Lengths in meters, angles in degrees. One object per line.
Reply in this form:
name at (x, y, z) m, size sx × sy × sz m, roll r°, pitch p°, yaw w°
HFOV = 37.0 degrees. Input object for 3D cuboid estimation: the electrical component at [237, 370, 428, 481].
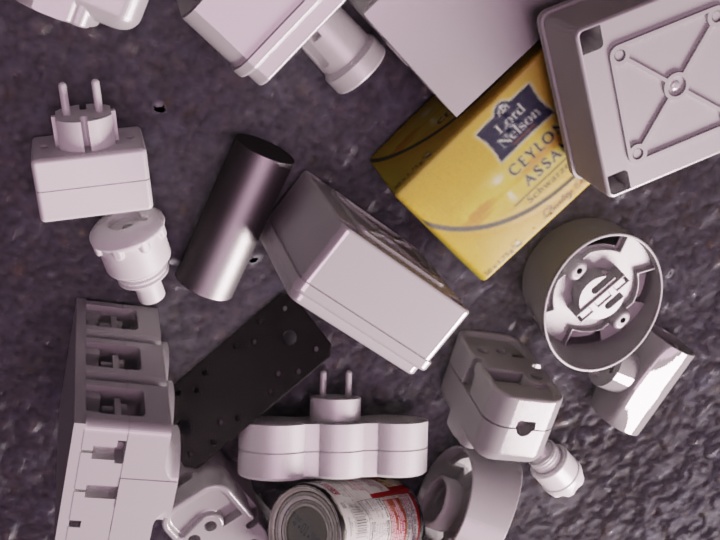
electrical component at (-0.018, 0.108, 0.769) m, size 0.138 × 0.052 × 0.073 m, roll 1°, pitch 90°, yaw -16°

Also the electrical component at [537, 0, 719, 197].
electrical component at (0.170, -0.114, 0.629) m, size 0.109 × 0.056 × 0.108 m, roll -23°, pitch 118°, yaw -7°

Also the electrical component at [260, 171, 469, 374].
electrical component at (0.000, 0.000, 0.686) m, size 0.109 × 0.108 × 0.056 m, roll 34°, pitch 100°, yaw -27°

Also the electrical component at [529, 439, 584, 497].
electrical component at (0.148, 0.150, 0.844) m, size 0.035 × 0.035 × 0.061 m, roll -39°, pitch 117°, yaw 6°

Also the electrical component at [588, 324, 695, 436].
electrical component at (0.201, 0.077, 0.816) m, size 0.079 × 0.044 × 0.077 m, roll 23°, pitch 108°, yaw -24°

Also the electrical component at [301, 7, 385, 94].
electrical component at (-0.014, -0.137, 0.654) m, size 0.040 × 0.040 × 0.046 m, roll -43°, pitch 114°, yaw 8°

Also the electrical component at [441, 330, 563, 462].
electrical component at (0.097, 0.092, 0.766) m, size 0.054 × 0.095 × 0.059 m, roll 8°, pitch 113°, yaw -19°

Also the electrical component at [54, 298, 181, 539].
electrical component at (-0.151, 0.093, 0.666) m, size 0.062 × 0.150 × 0.089 m, roll 8°, pitch 113°, yaw -17°

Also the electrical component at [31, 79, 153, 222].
electrical component at (-0.162, -0.075, 0.639) m, size 0.066 × 0.047 × 0.076 m, roll -8°, pitch 116°, yaw -12°

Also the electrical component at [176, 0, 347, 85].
electrical component at (-0.044, -0.168, 0.608) m, size 0.113 × 0.078 × 0.057 m, roll -45°, pitch 116°, yaw 9°

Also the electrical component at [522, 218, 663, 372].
electrical component at (0.166, 0.015, 0.764) m, size 0.099 × 0.064 × 0.099 m, roll -6°, pitch 118°, yaw -12°

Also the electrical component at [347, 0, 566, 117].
electrical component at (0.077, -0.181, 0.644) m, size 0.150 × 0.061 × 0.089 m, roll -43°, pitch 119°, yaw 8°

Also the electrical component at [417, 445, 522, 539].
electrical component at (0.083, 0.182, 0.809) m, size 0.064 × 0.099 × 0.099 m, roll 23°, pitch 108°, yaw -17°

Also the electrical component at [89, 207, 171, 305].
electrical component at (-0.141, -0.007, 0.682) m, size 0.048 × 0.048 × 0.062 m, roll -17°, pitch 126°, yaw -7°

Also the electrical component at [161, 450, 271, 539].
electrical component at (-0.102, 0.176, 0.774) m, size 0.054 × 0.059 × 0.095 m, roll -32°, pitch 120°, yaw 2°

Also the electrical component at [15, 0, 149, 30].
electrical component at (-0.160, -0.172, 0.587) m, size 0.095 × 0.053 × 0.059 m, roll 19°, pitch 109°, yaw -23°
